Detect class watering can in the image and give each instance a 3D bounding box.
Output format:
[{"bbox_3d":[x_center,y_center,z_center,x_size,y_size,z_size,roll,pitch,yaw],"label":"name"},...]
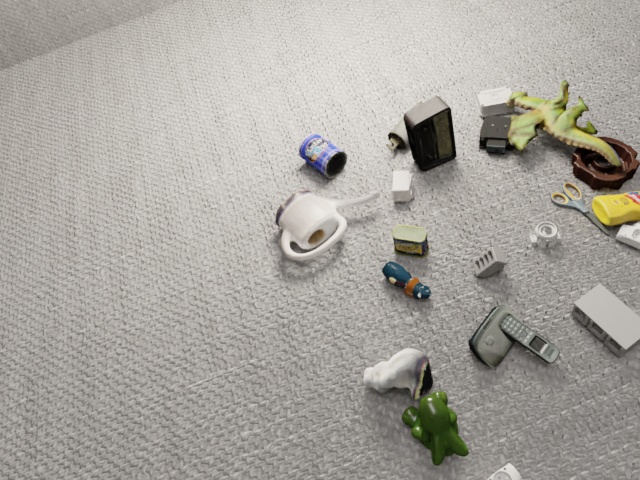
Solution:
[{"bbox_3d":[0.005,-0.081,1.610,0.350,0.102,0.227,-41,56,-14],"label":"watering can"}]

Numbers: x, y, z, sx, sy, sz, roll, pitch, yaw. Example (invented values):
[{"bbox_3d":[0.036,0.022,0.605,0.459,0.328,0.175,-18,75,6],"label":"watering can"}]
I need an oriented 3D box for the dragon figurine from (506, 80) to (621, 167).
[{"bbox_3d":[0.702,-0.338,1.577,0.241,0.120,0.420,-23,52,13],"label":"dragon figurine"}]

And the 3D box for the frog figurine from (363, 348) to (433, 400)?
[{"bbox_3d":[0.189,0.323,1.278,0.160,0.120,0.139,9,26,30],"label":"frog figurine"}]
